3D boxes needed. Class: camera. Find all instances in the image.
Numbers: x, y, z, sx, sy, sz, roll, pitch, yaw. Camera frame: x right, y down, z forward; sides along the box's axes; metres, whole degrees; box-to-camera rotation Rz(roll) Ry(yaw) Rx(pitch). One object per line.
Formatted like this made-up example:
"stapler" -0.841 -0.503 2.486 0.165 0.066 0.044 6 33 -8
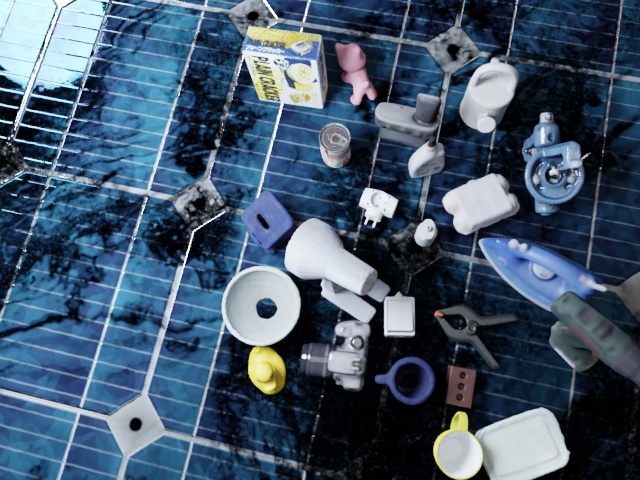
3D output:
"camera" 0.031 0.233 1.174 0.136 0.101 0.143 5 77 5

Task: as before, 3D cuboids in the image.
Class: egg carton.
"egg carton" 0.349 -0.080 1.246 0.150 0.069 0.107 -24 76 -2

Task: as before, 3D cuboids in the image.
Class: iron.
"iron" 0.452 0.053 1.170 0.258 0.141 0.119 30 80 10

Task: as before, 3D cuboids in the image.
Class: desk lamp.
"desk lamp" 0.041 0.063 1.156 0.203 0.213 0.118 32 80 11

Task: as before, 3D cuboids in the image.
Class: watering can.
"watering can" 0.370 -0.316 1.237 0.101 0.194 0.173 -11 76 1

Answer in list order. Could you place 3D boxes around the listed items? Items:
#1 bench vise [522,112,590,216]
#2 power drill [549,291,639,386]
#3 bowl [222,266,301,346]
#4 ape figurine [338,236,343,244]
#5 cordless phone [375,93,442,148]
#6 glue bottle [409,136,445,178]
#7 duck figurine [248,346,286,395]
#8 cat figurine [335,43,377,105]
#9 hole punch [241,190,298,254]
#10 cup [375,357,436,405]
"bench vise" 0.474 -0.173 1.183 0.121 0.220 0.207 -19 76 -1
"power drill" 0.528 0.201 1.095 0.076 0.208 0.229 -42 77 -6
"bowl" -0.120 0.143 1.218 0.167 0.075 0.167 -1 76 3
"ape figurine" 0.011 0.004 1.235 0.077 0.092 0.076 8 77 6
"cordless phone" 0.194 -0.284 1.245 0.147 0.185 0.094 11 77 6
"glue bottle" 0.233 -0.182 1.224 0.078 0.173 0.037 -12 76 1
"duck figurine" -0.114 0.268 1.182 0.077 0.086 0.104 -22 76 -2
"cat figurine" 0.083 -0.393 1.313 0.067 0.118 0.128 -24 76 -2
"hole punch" -0.113 -0.038 1.253 0.101 0.091 0.108 -38 77 -5
"cup" 0.169 0.284 1.156 0.117 0.095 0.092 0 76 4
